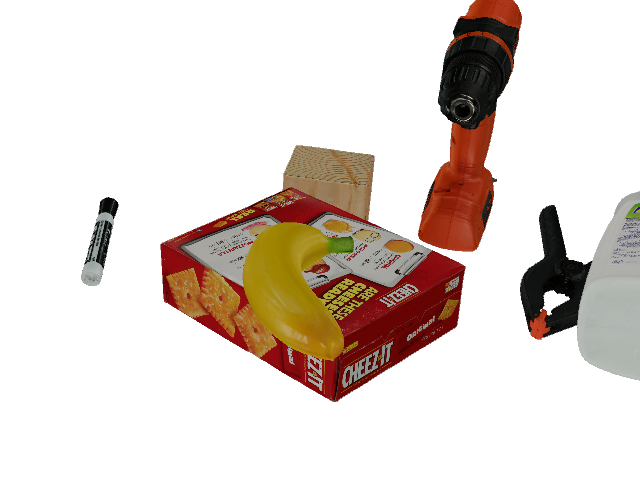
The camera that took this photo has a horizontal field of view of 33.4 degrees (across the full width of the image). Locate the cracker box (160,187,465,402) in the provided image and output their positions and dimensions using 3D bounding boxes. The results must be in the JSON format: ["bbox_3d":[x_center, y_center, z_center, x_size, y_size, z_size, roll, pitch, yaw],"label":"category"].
[{"bbox_3d":[-0.009,0.039,0.929,0.214,0.072,0.163,26,37,37],"label":"cracker box"}]

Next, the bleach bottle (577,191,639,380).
[{"bbox_3d":[0.238,0.013,0.712,0.103,0.068,0.250,9,22,20],"label":"bleach bottle"}]

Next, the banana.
[{"bbox_3d":[-0.016,0.023,0.675,0.069,0.037,0.197,0,19,4],"label":"banana"}]

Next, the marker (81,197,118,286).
[{"bbox_3d":[-0.216,-0.002,1.050,0.020,0.020,0.121,0,40,0],"label":"marker"}]

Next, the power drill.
[{"bbox_3d":[0.120,-0.087,0.864,0.057,0.188,0.184,14,37,11],"label":"power drill"}]

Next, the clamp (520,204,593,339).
[{"bbox_3d":[0.249,0.030,1.101,0.120,0.039,0.171,27,50,31],"label":"clamp"}]

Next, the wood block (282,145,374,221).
[{"bbox_3d":[0.003,0.011,1.180,0.090,0.206,0.090,8,26,6],"label":"wood block"}]
